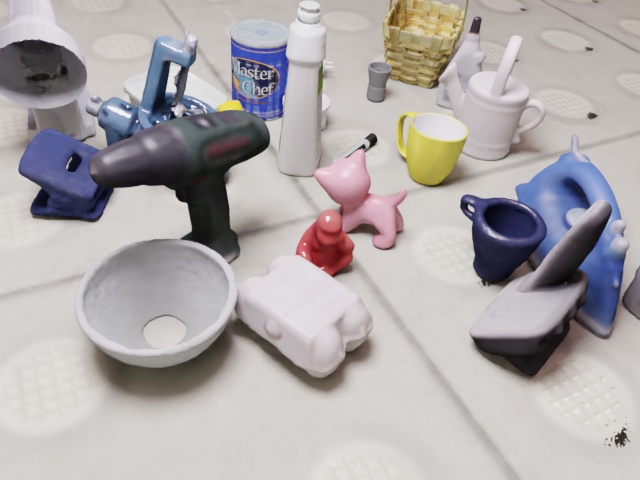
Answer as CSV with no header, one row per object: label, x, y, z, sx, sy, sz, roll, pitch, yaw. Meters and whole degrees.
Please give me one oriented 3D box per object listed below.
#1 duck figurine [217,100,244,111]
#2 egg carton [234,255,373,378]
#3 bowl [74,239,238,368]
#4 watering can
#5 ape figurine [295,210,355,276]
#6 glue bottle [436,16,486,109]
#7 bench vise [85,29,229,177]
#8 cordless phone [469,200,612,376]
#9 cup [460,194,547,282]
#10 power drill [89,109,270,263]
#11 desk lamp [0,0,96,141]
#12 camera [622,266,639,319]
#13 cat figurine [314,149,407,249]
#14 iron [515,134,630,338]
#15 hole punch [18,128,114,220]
duck figurine,-0.136,-0.179,0.898,0.077,0.086,0.105,23,45,17
egg carton,-0.021,0.083,0.642,0.150,0.069,0.107,32,48,25
bowl,-0.172,0.078,0.623,0.167,0.075,0.167,4,43,-3
watering can,0.282,-0.239,0.940,0.173,0.194,0.101,6,42,-1
ape figurine,0.007,0.003,0.716,0.078,0.092,0.076,0,43,-8
glue bottle,0.266,-0.319,1.040,0.078,0.173,0.037,19,44,13
bench vise,-0.228,-0.181,0.789,0.207,0.220,0.121,1,43,-7
cordless phone,0.249,0.046,0.634,0.094,0.185,0.148,31,48,24
cup,0.223,0.000,0.746,0.092,0.095,0.117,-31,55,-34
power drill,-0.150,-0.051,0.667,0.075,0.208,0.230,30,47,24
desk lamp,-0.405,-0.247,0.841,0.118,0.213,0.202,-11,45,-19
camera,0.484,0.064,0.707,0.143,0.101,0.136,-17,48,-24
cat figurine,0.056,-0.063,0.775,0.127,0.118,0.067,18,44,12
iron,0.348,-0.017,0.747,0.118,0.141,0.258,1,43,-6
hole punch,-0.335,-0.092,0.773,0.101,0.091,0.108,4,43,-3
